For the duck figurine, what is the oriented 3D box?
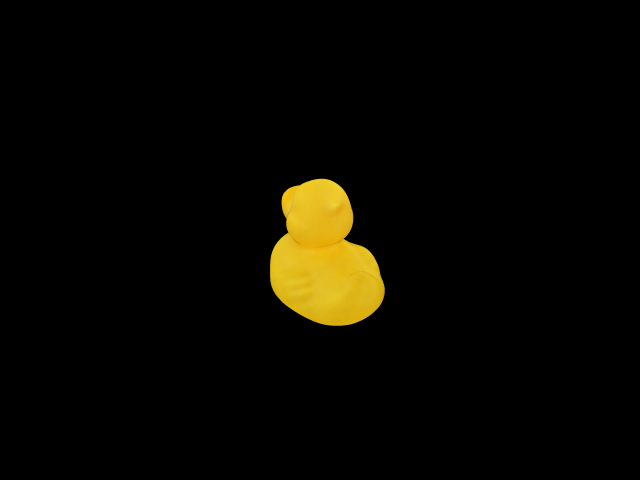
[{"bbox_3d":[0.004,0.001,0.400,0.078,0.086,0.104,-20,40,-25],"label":"duck figurine"}]
